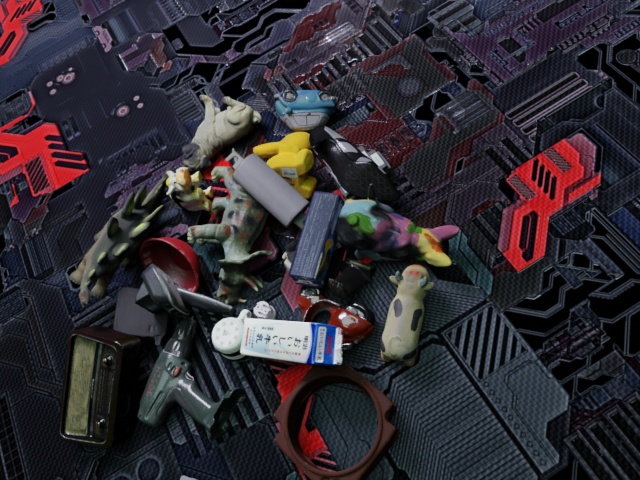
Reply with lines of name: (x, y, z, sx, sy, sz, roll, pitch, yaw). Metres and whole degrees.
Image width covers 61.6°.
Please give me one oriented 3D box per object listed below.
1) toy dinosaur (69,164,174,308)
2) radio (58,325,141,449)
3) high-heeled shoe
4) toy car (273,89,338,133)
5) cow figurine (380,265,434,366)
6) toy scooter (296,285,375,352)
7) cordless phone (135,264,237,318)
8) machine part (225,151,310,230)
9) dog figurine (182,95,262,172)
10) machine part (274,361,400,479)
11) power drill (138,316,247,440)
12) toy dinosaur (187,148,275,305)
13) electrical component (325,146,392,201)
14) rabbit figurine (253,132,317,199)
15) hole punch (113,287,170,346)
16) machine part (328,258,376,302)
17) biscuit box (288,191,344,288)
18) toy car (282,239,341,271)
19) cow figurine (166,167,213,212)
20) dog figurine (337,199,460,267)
toy dinosaur: (-0.440, -0.023, 1.236, 0.198, 0.105, 0.472, -43, 23, 29)
radio: (-0.448, 0.299, 1.097, 0.131, 0.073, 0.229, 8, 94, 15)
high-heeled shoe: (0.078, -0.172, 1.209, 0.249, 0.145, 0.086, 35, 116, 0)
toy car: (-0.035, -0.314, 1.340, 0.162, 0.109, 0.103, 1, 87, 1)
cow figurine: (0.168, 0.139, 1.049, 0.086, 0.127, 0.195, 13, 71, 15)
toy scooter: (0.014, 0.174, 1.098, 0.184, 0.075, 0.135, 22, 71, 25)
cordless phone: (-0.273, 0.122, 1.120, 0.184, 0.146, 0.088, 13, 71, 9)
machine part: (-0.108, -0.109, 1.186, 0.243, 0.079, 0.079, 42, 79, 4)
dog figurine: (-0.250, -0.252, 1.364, 0.173, 0.121, 0.190, 8, 80, 22)
machine part: (0.030, 0.345, 1.006, 0.202, 0.087, 0.201, 37, 77, 24)
power drill: (-0.257, 0.292, 1.102, 0.207, 0.086, 0.232, 23, 73, 18)
toy dinosaur: (-0.176, -0.056, 1.237, 0.192, 0.131, 0.405, 11, 62, 4)
electrical component: (0.096, -0.149, 1.245, 0.134, 0.058, 0.115, -29, 64, -2)
rabbit figurine: (-0.073, -0.190, 1.290, 0.163, 0.121, 0.173, -1, 50, 23)
hole punch: (-0.396, 0.173, 1.199, 0.116, 0.092, 0.142, 8, 60, -17)
machine part: (0.062, 0.077, 1.120, 0.084, 0.039, 0.139, 21, 30, 17)
biscuit box: (-0.002, -0.003, 1.131, 0.063, 0.059, 0.202, 8, 67, 22)
toy car: (0.007, 0.003, 1.193, 0.202, 0.056, 0.074, -38, 60, -3)
cow figurine: (-0.321, -0.120, 1.266, 0.098, 0.167, 0.068, -4, 69, 10)
dog figurine: (0.165, -0.008, 1.095, 0.219, 0.191, 0.108, 8, 74, 30)
